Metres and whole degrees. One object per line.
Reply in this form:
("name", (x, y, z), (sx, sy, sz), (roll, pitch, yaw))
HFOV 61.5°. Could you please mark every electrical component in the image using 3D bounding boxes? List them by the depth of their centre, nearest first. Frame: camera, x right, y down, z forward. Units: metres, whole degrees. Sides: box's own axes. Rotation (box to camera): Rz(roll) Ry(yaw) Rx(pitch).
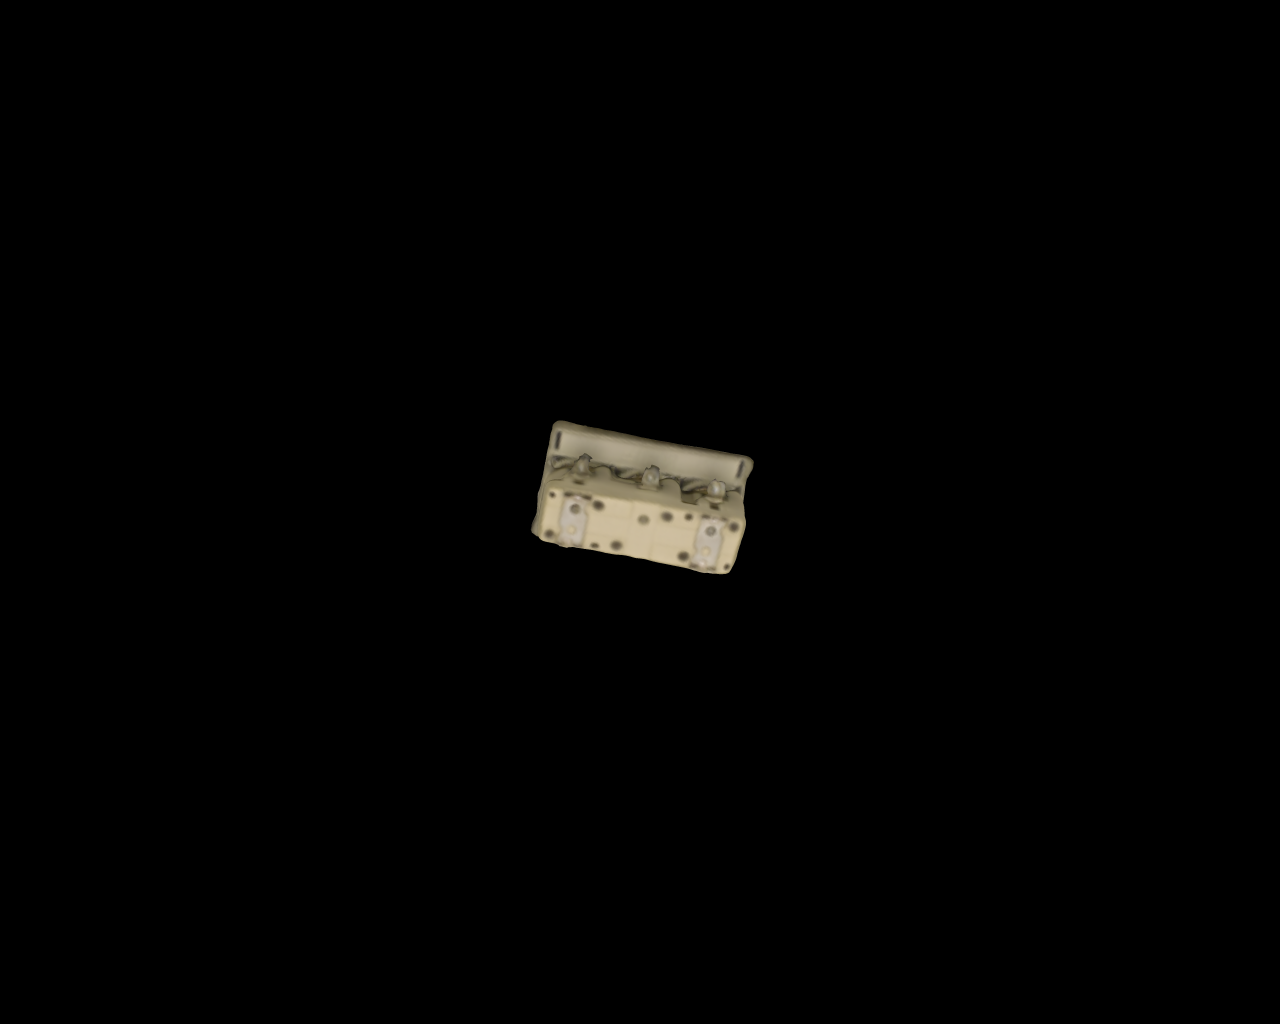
("electrical component", (0.001, -0.003, 0.650), (0.121, 0.078, 0.063), (11, 30, -7))
